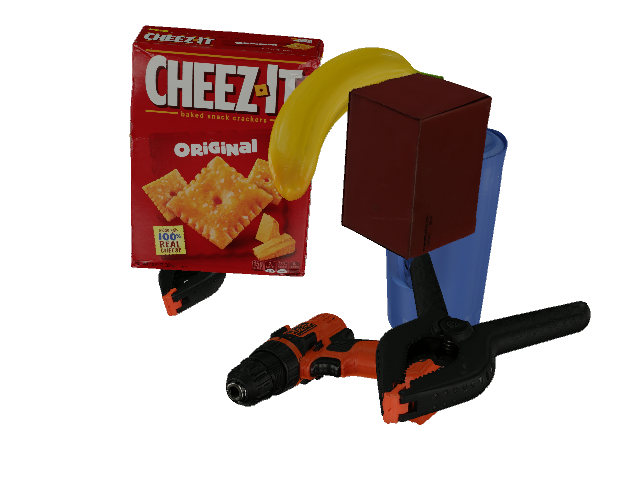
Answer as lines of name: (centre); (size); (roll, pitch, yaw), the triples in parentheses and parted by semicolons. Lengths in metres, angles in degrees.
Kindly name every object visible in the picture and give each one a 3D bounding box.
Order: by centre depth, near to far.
foam brick: (0.047, -0.039, 0.542); (0.052, 0.078, 0.051); (-20, 36, -37)
banana: (0.013, -0.094, 0.755); (0.070, 0.037, 0.197); (28, 45, 24)
clamp: (0.100, 0.076, 0.865); (0.165, 0.036, 0.209); (22, 37, 34)
cracker box: (-0.087, -0.076, 0.966); (0.164, 0.214, 0.072); (4, 24, -1)
power drill: (0.026, 0.123, 1.018); (0.188, 0.057, 0.184); (9, 20, 30)
pitcher: (0.127, -0.004, 1.195); (0.149, 0.243, 0.145); (-6, 27, -12)
clamp: (-0.128, 0.023, 1.244); (0.120, 0.039, 0.171); (-7, 37, 21)
